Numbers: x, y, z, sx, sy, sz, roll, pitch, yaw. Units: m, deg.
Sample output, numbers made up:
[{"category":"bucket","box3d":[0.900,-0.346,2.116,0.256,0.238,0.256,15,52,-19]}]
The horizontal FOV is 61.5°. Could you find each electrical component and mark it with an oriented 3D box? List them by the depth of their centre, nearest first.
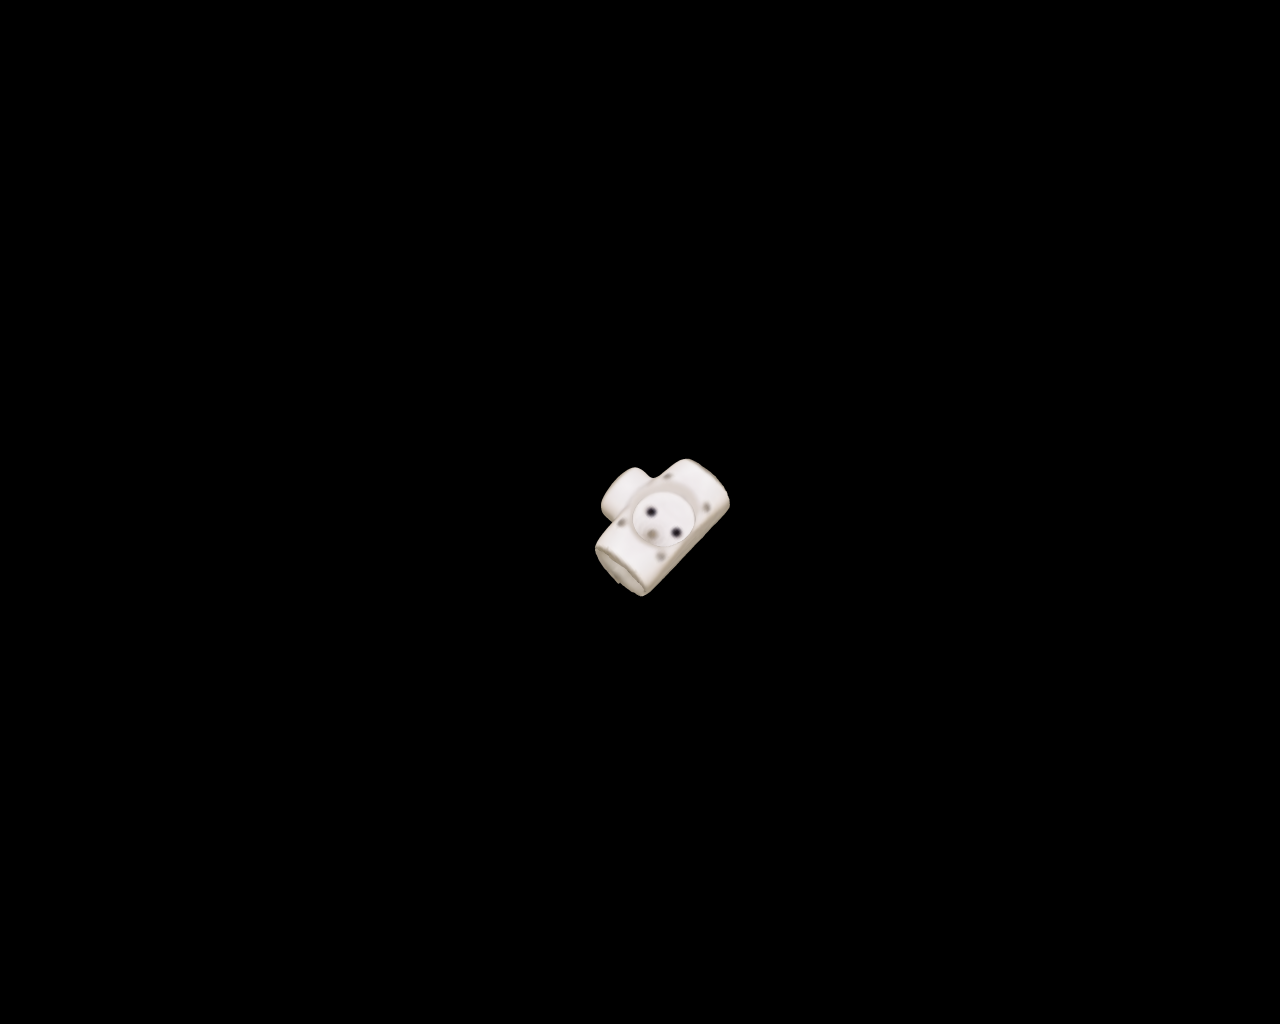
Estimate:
[{"category":"electrical component","box3d":[0.001,-0.003,0.650,0.079,0.077,0.044,41,-15,14]}]
